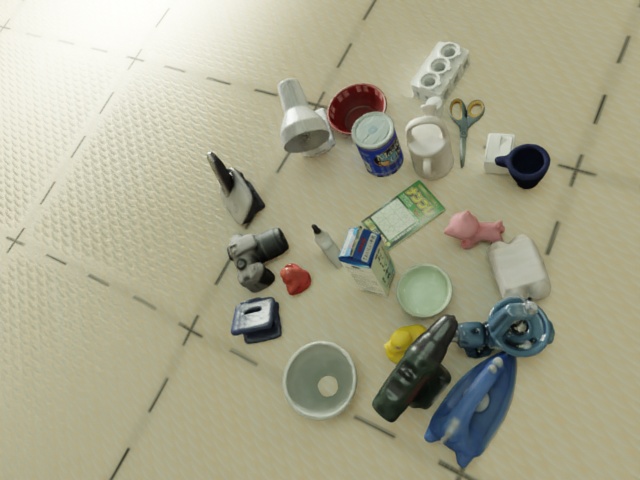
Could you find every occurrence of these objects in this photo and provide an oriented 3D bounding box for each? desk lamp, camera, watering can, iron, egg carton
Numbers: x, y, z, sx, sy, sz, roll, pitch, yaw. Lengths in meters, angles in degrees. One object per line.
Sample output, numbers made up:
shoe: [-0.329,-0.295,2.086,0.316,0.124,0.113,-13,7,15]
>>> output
desk lamp: [-0.041,-0.295,1.454,0.118,0.214,0.203,-20,62,9]
camera: [-0.147,0.033,1.405,0.136,0.101,0.143,-25,61,6]
watering can: [0.252,-0.236,1.342,0.101,0.194,0.172,-22,62,8]
iron: [0.306,0.303,1.110,0.118,0.142,0.258,31,79,27]
egg carton: [0.424,0.063,1.221,0.107,0.069,0.150,-18,62,10]

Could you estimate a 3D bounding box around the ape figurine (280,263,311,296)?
ape figurine: [-0.066,0.088,1.358,0.076,0.092,0.078,5,68,20]

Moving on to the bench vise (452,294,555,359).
bench vise: [0.351,0.178,1.107,0.207,0.220,0.121,-26,61,6]

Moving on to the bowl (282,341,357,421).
bowl: [0.008,0.310,1.244,0.167,0.075,0.167,-7,65,15]

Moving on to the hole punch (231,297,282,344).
hole punch: [-0.153,0.182,1.345,0.108,0.091,0.101,-15,63,12]

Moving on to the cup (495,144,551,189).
cup: [0.456,-0.158,1.297,0.117,0.095,0.092,8,69,21]

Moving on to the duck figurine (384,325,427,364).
duck figurine: [0.182,0.215,1.223,0.104,0.086,0.077,-32,61,2]

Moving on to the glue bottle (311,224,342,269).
glue bottle: [0.012,0.005,1.324,0.037,0.173,0.078,-37,61,0]

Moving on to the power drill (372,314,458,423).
power drill: [0.199,0.261,1.126,0.075,0.209,0.230,36,81,28]

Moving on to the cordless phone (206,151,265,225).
cordless phone: [-0.229,-0.136,1.460,0.094,0.185,0.147,-39,61,-2]

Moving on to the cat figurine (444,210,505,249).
cat figurine: [0.341,-0.027,1.262,0.127,0.118,0.067,-1,66,18]
